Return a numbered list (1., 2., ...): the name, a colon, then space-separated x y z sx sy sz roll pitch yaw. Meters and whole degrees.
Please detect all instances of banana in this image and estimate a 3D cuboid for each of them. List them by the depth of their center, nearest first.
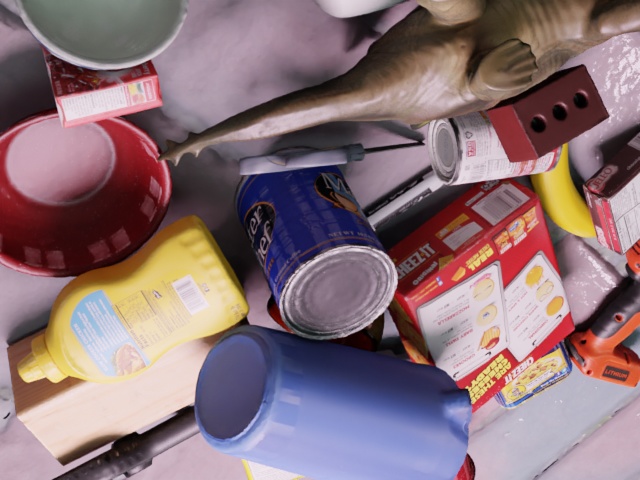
1. banana: 0.241 -0.058 1.041 0.069 0.037 0.197 -26 134 -1

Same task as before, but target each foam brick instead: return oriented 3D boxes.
1. foam brick: 0.192 -0.107 0.903 0.078 0.051 0.053 -30 99 -12

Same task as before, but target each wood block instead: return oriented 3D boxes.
1. wood block: -0.167 0.106 0.970 0.206 0.091 0.090 -26 134 0

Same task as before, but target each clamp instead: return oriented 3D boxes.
1. clamp: -0.175 0.201 1.009 0.209 0.036 0.165 -26 173 -21

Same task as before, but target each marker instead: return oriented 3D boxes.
1. marker: 0.085 -0.042 1.000 0.121 0.020 0.020 -33 134 7

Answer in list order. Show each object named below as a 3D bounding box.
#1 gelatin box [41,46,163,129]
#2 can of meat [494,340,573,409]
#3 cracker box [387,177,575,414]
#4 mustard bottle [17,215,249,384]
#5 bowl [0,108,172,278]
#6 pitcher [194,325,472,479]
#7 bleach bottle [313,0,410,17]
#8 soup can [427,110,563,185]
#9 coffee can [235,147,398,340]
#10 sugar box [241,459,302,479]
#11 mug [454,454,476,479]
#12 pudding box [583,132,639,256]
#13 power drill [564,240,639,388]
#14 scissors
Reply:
1. gelatin box: -0.160 -0.122 0.777 0.073 0.089 0.030 -15 130 -12
2. can of meat: 0.225 0.133 1.186 0.102 0.057 0.084 -30 136 4
3. cracker box: 0.156 0.059 1.064 0.164 0.072 0.213 -37 135 -10
4. mustard bottle: -0.161 0.064 0.877 0.191 0.058 0.096 -29 115 0
5. bowl: -0.202 -0.048 0.846 0.162 0.055 0.162 -12 132 -14
6. pitcher: 0.004 0.158 0.948 0.242 0.145 0.149 22 94 -41
7. bleach bottle: 0.029 -0.286 0.737 0.102 0.068 0.251 -21 131 -17
8. soup can: 0.156 -0.088 0.957 0.102 0.068 0.068 -9 131 -16
9. coffee can: -0.006 0.001 0.914 0.102 0.140 0.103 -12 132 -14
10. sugar box: -0.050 0.188 1.124 0.093 0.048 0.176 -19 130 -7
11. mug: 0.134 0.236 1.223 0.117 0.093 0.081 -43 135 -28
12. pudding box: 0.317 -0.053 1.057 0.113 0.039 0.090 -40 136 -11
13. power drill: 0.379 0.080 1.208 0.184 0.057 0.188 17 118 -29
14. scissors: 0.031 -0.073 0.888 0.201 0.096 0.016 -10 96 -29
